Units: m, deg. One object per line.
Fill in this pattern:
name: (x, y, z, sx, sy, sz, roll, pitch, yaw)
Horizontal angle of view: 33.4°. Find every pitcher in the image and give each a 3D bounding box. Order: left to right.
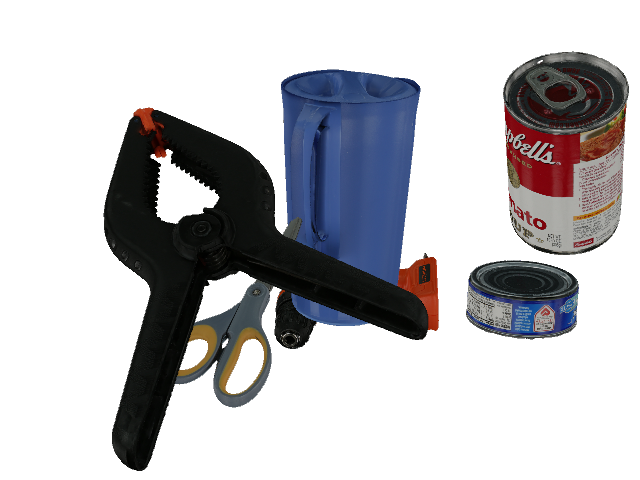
pitcher: (0.021, -0.039, 1.051, 0.149, 0.243, 0.145, -7, 23, -19)

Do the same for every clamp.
clamp: (-0.048, 0.004, 0.565, 0.164, 0.210, 0.036, -18, -35, -6)

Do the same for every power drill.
power drill: (0.043, 0.068, 1.238, 0.188, 0.057, 0.184, 0, 27, 6)

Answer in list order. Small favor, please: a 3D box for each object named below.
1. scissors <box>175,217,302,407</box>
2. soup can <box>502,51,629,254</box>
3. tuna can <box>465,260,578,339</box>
scissors: (-0.071, 0.051, 0.863, 0.096, 0.016, 0.201, -1, 44, 7)
soup can: (0.143, -0.049, 0.624, 0.068, 0.068, 0.102, 0, -43, 13)
tuna can: (0.157, 0.044, 0.831, 0.086, 0.034, 0.086, 0, 19, 0)
